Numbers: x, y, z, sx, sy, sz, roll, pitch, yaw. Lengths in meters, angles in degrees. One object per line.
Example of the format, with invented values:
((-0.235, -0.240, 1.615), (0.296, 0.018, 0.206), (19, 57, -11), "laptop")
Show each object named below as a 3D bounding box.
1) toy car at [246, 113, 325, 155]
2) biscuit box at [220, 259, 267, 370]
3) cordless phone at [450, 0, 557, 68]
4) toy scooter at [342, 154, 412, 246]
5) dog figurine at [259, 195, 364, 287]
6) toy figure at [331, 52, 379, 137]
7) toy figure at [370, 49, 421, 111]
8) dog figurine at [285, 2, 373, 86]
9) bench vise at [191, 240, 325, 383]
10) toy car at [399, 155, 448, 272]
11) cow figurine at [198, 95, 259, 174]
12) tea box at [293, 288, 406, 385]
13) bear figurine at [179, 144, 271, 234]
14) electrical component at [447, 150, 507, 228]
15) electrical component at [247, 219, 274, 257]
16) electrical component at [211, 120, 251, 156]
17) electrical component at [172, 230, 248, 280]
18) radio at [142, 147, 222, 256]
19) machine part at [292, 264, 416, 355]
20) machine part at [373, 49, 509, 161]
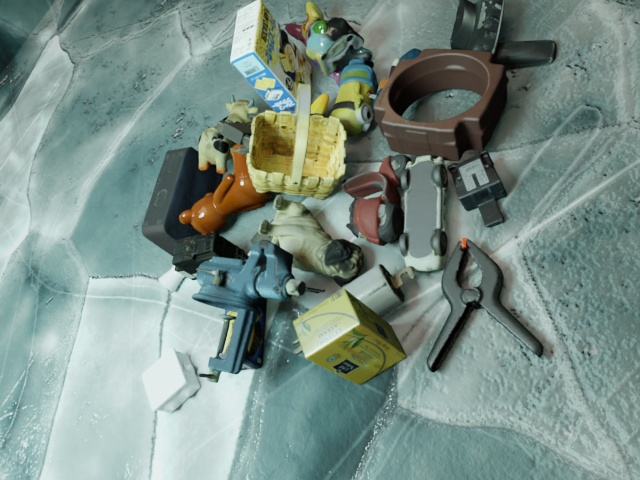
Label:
((-0.068, -0.224, 1.136), (0.202, 0.053, 0.089), (4, 107, 18), "toy car")
((-0.140, 0.137, 1.012), (0.059, 0.062, 0.203), (-13, 59, 25), "biscuit box")
((0.340, -0.379, 0.988), (0.184, 0.088, 0.146), (8, 70, 23), "cordless phone")
((0.091, -0.071, 0.969), (0.135, 0.075, 0.184), (-2, 60, 31), "toy scooter")
((-0.003, 0.001, 0.996), (0.191, 0.121, 0.172), (14, 45, 9), "dog figurine")
((0.073, -0.295, 1.104), (0.089, 0.082, 0.180), (-14, 62, 39), "toy figure")
((0.156, -0.308, 1.069), (0.064, 0.057, 0.154), (37, 84, 21), "toy figure")
((-0.002, -0.451, 1.182), (0.108, 0.191, 0.219), (-46, 65, 12), "dog figurine")
((-0.129, 0.122, 0.901), (0.224, 0.128, 0.240), (8, 75, 22), "bench vise")
((0.175, -0.046, 0.900), (0.074, 0.056, 0.201), (-5, 73, 31), "toy car")
((-0.201, -0.245, 1.216), (0.086, 0.127, 0.195), (17, 39, 20), "cow figurine")
((0.048, 0.151, 0.811), (0.098, 0.169, 0.068), (-36, 51, 14), "tea box")
((-0.200, -0.094, 1.148), (0.196, 0.120, 0.132), (-28, 49, 24), "bear figurine")
((0.262, -0.081, 0.881), (0.075, 0.047, 0.119), (-21, 53, 23), "electrical component")
((-0.108, 0.004, 1.091), (0.063, 0.021, 0.094), (32, 83, 40), "electrical component")
((-0.170, -0.209, 1.089), (0.102, 0.078, 0.045), (29, 112, 15), "electrical component")
((-0.232, 0.038, 1.093), (0.134, 0.114, 0.058), (-12, 57, 25), "electrical component")
((-0.305, -0.085, 1.198), (0.073, 0.131, 0.229), (-6, 62, 29), "radio")
((0.051, 0.115, 0.890), (0.243, 0.079, 0.079), (-36, 51, 12), "machine part")
((0.214, -0.240, 0.951), (0.201, 0.087, 0.201), (15, 64, 31), "machine part")
